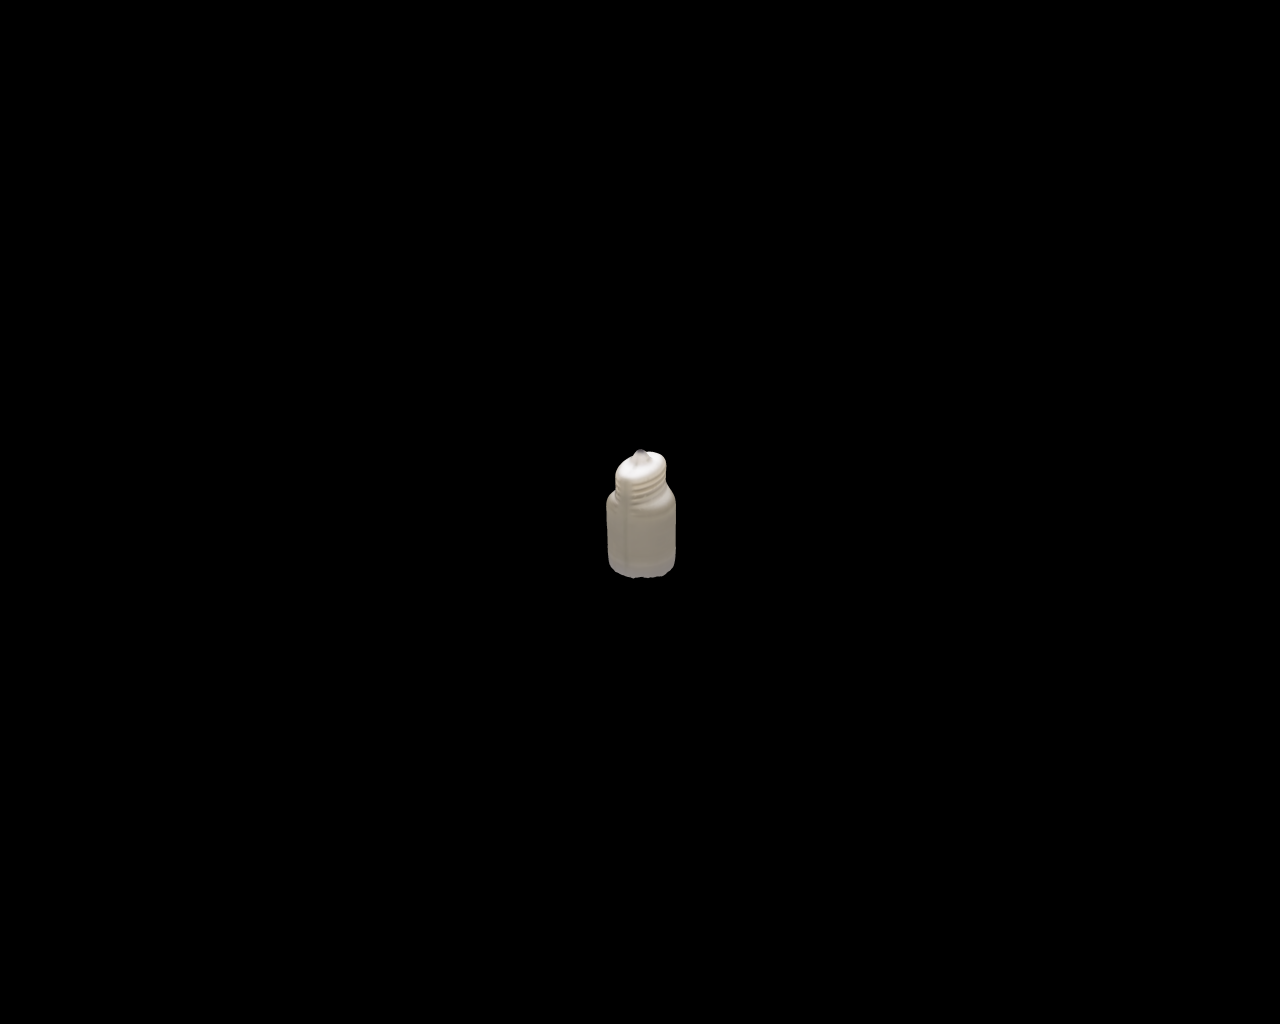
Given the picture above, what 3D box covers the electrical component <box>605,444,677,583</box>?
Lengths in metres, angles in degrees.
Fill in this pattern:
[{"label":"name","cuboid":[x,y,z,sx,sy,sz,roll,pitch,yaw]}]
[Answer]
[{"label":"electrical component","cuboid":[0.001,-0.003,0.650,0.043,0.080,0.043,0,29,0]}]
